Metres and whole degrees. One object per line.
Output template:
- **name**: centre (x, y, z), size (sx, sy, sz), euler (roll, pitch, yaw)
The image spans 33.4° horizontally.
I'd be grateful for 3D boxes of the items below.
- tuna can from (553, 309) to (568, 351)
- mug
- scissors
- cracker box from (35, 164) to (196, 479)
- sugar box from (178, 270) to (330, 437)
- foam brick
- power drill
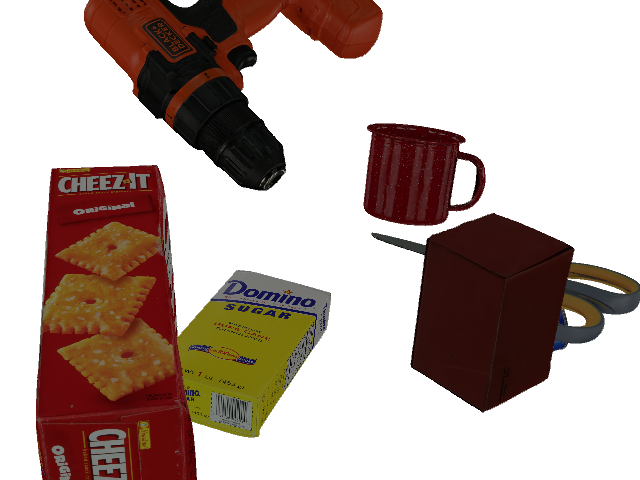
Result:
- **tuna can**: centre (0.247, 0.086, 1.208), size (0.033, 0.086, 0.086), euler (-15, 2, -8)
- **mug**: centre (0.096, -0.060, 1.002), size (0.117, 0.081, 0.093), euler (10, 15, 13)
- **scissors**: centre (0.119, 0.031, 0.745), size (0.202, 0.016, 0.096), euler (8, 30, 18)
- **cracker box**: centre (-0.108, 0.080, 0.580), size (0.072, 0.164, 0.214), euler (-4, 34, -9)
- **sugar box**: centre (-0.062, 0.087, 0.882), size (0.093, 0.048, 0.176), euler (14, 31, 13)
- **foam brick**: centre (0.083, 0.034, 0.526), size (0.052, 0.078, 0.051), euler (-18, 36, -37)
- **power drill**: centre (-0.044, -0.134, 0.753), size (0.187, 0.184, 0.057), euler (-34, -16, -35)
